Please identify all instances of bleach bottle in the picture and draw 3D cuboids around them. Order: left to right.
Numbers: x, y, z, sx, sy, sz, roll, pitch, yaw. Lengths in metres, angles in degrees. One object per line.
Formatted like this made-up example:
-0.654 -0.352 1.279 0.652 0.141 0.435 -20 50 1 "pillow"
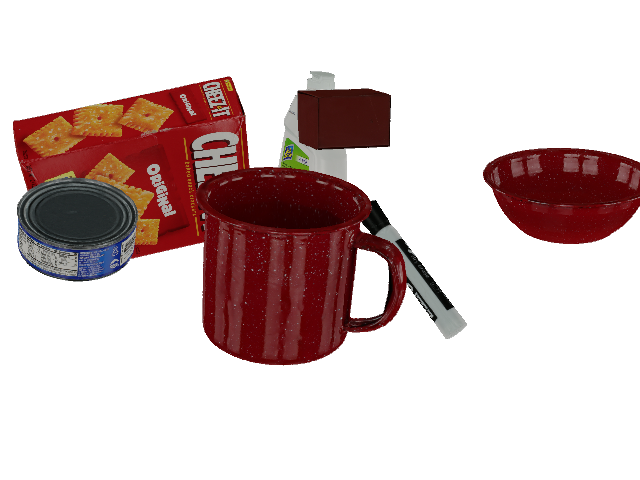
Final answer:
-0.007 -0.062 1.204 0.067 0.251 0.103 -8 23 -40 "bleach bottle"

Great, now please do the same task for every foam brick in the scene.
0.022 -0.116 1.022 0.078 0.051 0.053 -4 16 -21 "foam brick"

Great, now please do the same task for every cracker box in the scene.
-0.178 -0.060 1.056 0.213 0.072 0.164 -13 -41 -10 "cracker box"

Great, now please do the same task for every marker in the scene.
0.064 0.018 0.782 0.020 0.121 0.020 -32 -16 -11 "marker"

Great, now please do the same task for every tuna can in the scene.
-0.177 -0.008 0.779 0.086 0.034 0.086 8 36 -6 "tuna can"

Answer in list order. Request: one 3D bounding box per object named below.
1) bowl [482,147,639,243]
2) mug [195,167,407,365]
0.237 -0.039 1.028 0.162 0.055 0.162 -2 24 1 "bowl"
-0.011 0.016 0.573 0.117 0.081 0.093 11 24 14 "mug"
